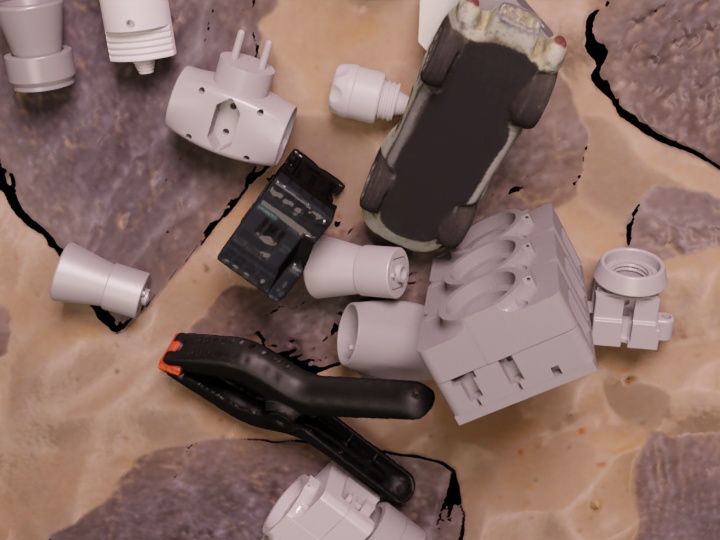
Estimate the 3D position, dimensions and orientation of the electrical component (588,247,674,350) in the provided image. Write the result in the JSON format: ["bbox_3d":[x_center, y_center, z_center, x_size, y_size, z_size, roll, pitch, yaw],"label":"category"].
[{"bbox_3d":[0.179,0.019,0.722,0.066,0.048,0.055,4,121,7],"label":"electrical component"}]

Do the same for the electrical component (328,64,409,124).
[{"bbox_3d":[0.012,-0.111,0.698,0.061,0.035,0.035,14,114,0],"label":"electrical component"}]

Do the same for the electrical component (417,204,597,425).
[{"bbox_3d":[0.091,0.019,0.677,0.089,0.150,0.061,-25,108,17],"label":"electrical component"}]

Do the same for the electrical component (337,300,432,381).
[{"bbox_3d":[0.021,0.058,0.759,0.077,0.043,0.079,9,147,-19],"label":"electrical component"}]

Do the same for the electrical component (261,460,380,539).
[{"bbox_3d":[-0.036,0.196,0.827,0.056,0.050,0.089,39,113,-9],"label":"electrical component"}]

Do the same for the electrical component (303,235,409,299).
[{"bbox_3d":[0.000,0.000,0.732,0.065,0.044,0.044,5,115,27],"label":"electrical component"}]

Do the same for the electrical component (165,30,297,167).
[{"bbox_3d":[-0.079,-0.117,0.704,0.077,0.043,0.079,20,115,0],"label":"electrical component"}]

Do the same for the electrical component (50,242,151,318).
[{"bbox_3d":[-0.185,0.010,0.777,0.065,0.044,0.044,17,114,-4],"label":"electrical component"}]

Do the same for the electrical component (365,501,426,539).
[{"bbox_3d":[0.005,0.248,0.842,0.074,0.052,0.138,39,114,-9],"label":"electrical component"}]

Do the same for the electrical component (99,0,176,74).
[{"bbox_3d":[-0.145,-0.167,0.693,0.043,0.043,0.081,-2,113,10],"label":"electrical component"}]

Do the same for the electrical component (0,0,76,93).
[{"bbox_3d":[-0.214,-0.149,0.711,0.045,0.045,0.055,-1,113,9],"label":"electrical component"}]
